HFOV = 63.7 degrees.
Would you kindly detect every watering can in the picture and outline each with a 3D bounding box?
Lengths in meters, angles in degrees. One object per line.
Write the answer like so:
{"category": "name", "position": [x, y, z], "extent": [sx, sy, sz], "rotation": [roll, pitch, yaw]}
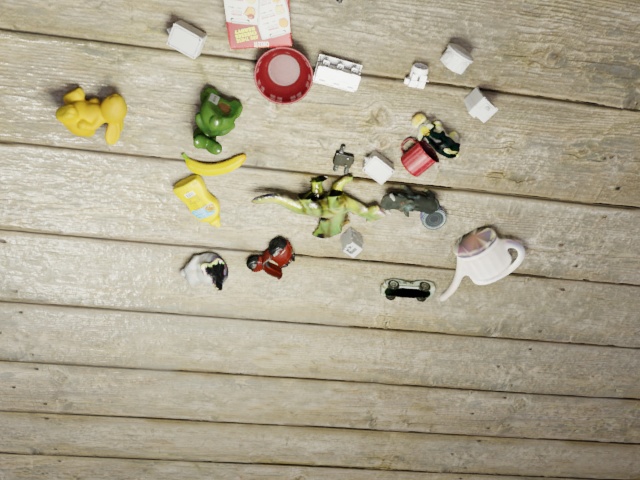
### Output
{"category": "watering can", "position": [0.532, 0.085, 1.785], "extent": [0.345, 0.106, 0.221], "rotation": [-30, 121, 17]}

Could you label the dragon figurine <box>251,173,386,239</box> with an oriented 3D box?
{"category": "dragon figurine", "position": [0.005, -0.083, 1.653], "extent": [0.410, 0.125, 0.237], "rotation": [-7, 134, 4]}

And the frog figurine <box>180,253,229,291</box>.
{"category": "frog figurine", "position": [-0.399, 0.108, 1.784], "extent": [0.159, 0.125, 0.135], "rotation": [-3, 147, 46]}
